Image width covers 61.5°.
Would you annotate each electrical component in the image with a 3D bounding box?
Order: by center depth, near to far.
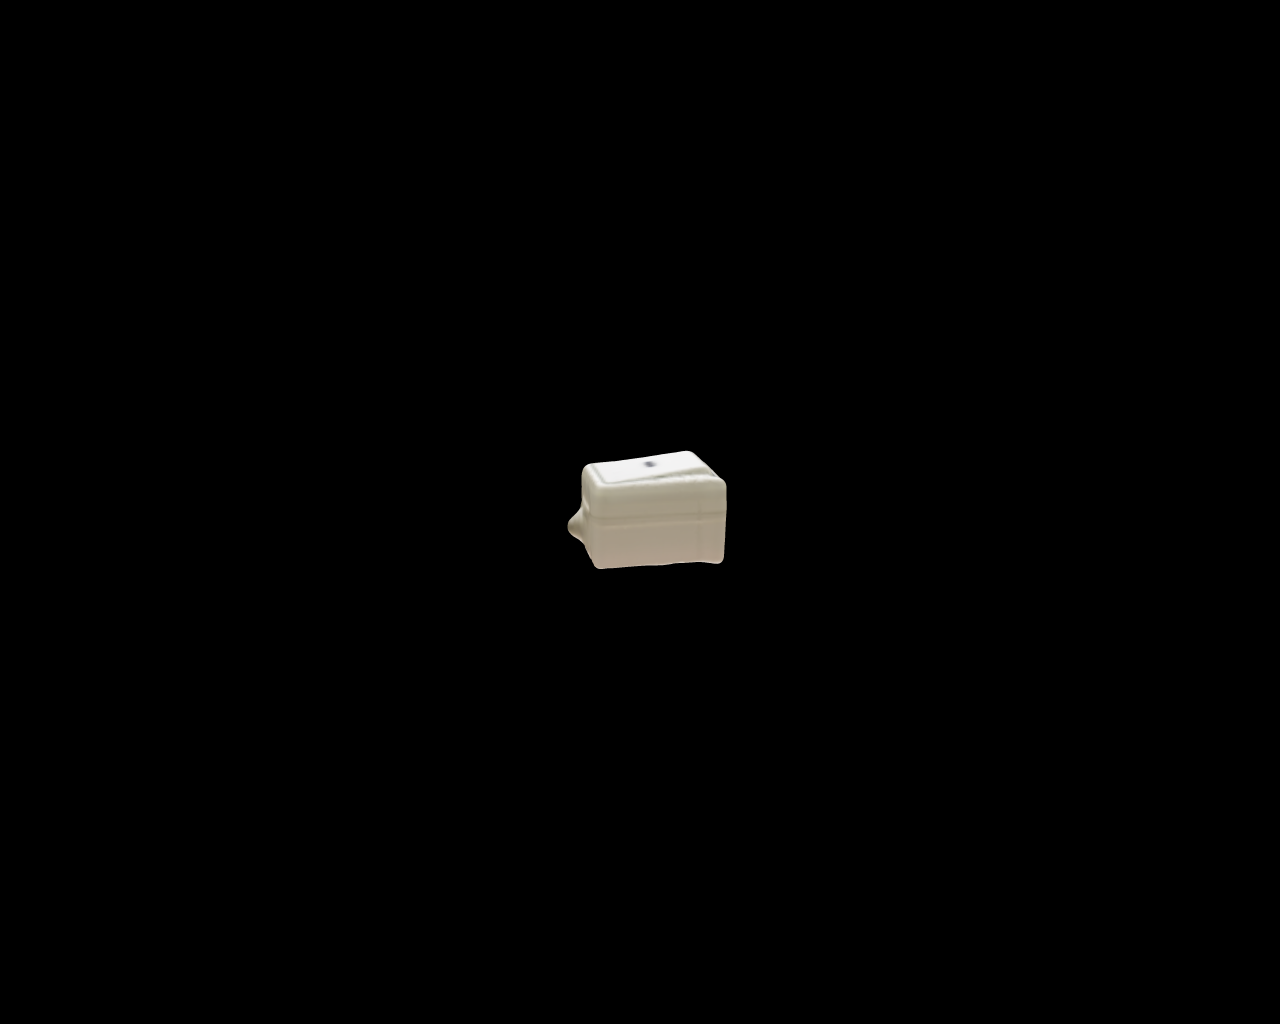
[{"bbox_3d":[0.001,-0.003,0.650,0.096,0.061,0.062,-3,16,-9],"label":"electrical component"}]
